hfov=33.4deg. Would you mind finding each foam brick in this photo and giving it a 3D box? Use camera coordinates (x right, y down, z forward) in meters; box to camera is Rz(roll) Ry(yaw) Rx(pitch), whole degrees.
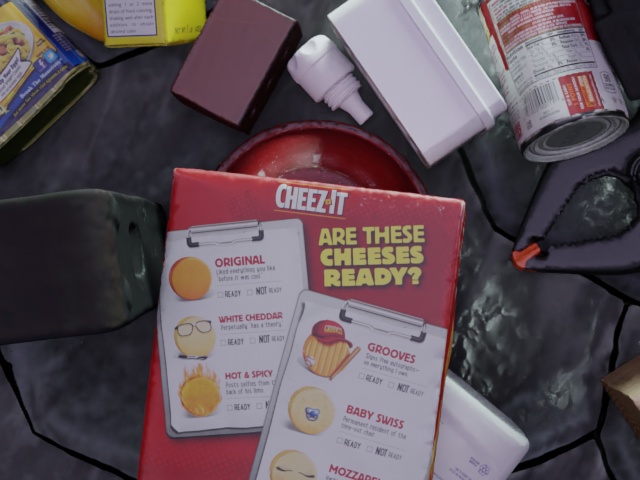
[{"bbox_3d":[-0.053,-0.113,0.680,0.051,0.053,0.078,29,92,1],"label":"foam brick"}]

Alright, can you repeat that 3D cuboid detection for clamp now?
[{"bbox_3d":[0.218,-0.034,0.672,0.210,0.036,0.164,-39,79,3],"label":"clamp"}]

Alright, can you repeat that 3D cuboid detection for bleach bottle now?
[{"bbox_3d":[0.016,0.192,0.672,0.102,0.068,0.251,39,94,4],"label":"bleach bottle"}]

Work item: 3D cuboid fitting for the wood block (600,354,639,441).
[{"bbox_3d":[0.288,0.071,0.645,0.206,0.090,0.091,-33,88,2],"label":"wood block"}]

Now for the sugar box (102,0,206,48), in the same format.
[{"bbox_3d":[-0.103,-0.207,0.643,0.048,0.093,0.176,2,104,9],"label":"sugar box"}]

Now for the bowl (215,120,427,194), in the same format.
[{"bbox_3d":[-0.004,0.001,0.676,0.162,0.055,0.162,0,89,3],"label":"bowl"}]

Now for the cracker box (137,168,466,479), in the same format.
[{"bbox_3d":[-0.010,0.075,0.609,0.164,0.072,0.214,7,91,8],"label":"cracker box"}]

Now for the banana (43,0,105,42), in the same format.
[{"bbox_3d":[-0.180,-0.221,0.694,0.069,0.037,0.198,-11,89,3],"label":"banana"}]

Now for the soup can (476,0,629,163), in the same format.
[{"bbox_3d":[0.141,-0.107,0.650,0.068,0.068,0.102,-14,73,2],"label":"soup can"}]

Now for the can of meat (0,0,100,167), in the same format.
[{"bbox_3d":[-0.206,-0.107,0.685,0.102,0.057,0.084,-43,90,2],"label":"can of meat"}]
